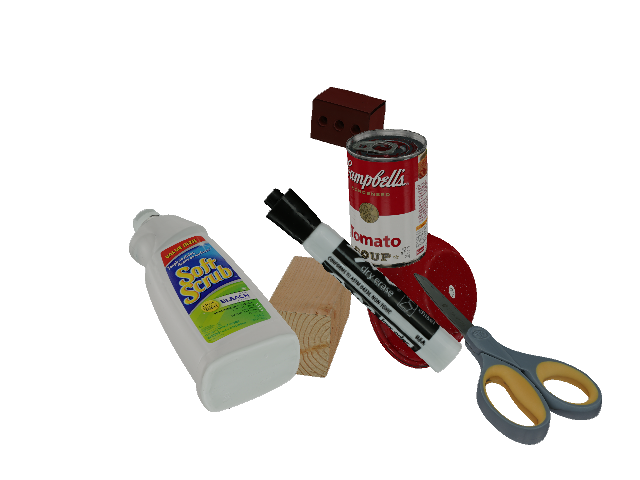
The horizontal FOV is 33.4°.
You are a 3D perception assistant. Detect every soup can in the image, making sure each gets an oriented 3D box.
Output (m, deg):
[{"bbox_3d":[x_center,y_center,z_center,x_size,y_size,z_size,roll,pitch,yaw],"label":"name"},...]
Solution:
[{"bbox_3d":[0.057,-0.036,0.911,0.068,0.102,0.068,-3,26,1],"label":"soup can"}]

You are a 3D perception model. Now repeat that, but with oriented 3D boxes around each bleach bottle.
[{"bbox_3d":[-0.121,0.049,1.007,0.102,0.068,0.251,-19,42,-25],"label":"bleach bottle"}]

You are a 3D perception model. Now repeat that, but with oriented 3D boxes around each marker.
[{"bbox_3d":[0.019,0.018,0.527,0.121,0.020,0.020,42,0,0],"label":"marker"}]

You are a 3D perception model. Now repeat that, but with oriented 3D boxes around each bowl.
[{"bbox_3d":[0.123,0.059,1.178,0.161,0.162,0.055,0,-8,-45],"label":"bowl"}]

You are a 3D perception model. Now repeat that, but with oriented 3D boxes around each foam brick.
[{"bbox_3d":[0.033,-0.146,1.287,0.078,0.053,0.051,17,32,22],"label":"foam brick"}]

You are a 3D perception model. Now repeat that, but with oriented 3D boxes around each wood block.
[{"bbox_3d":[-0.015,0.100,1.472,0.091,0.090,0.206,6,20,8],"label":"wood block"}]

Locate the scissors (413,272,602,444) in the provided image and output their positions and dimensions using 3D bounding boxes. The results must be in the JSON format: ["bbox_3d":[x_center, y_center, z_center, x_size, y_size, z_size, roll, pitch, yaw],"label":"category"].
[{"bbox_3d":[0.138,0.078,0.788,0.096,0.016,0.202,-1,31,-10],"label":"scissors"}]
